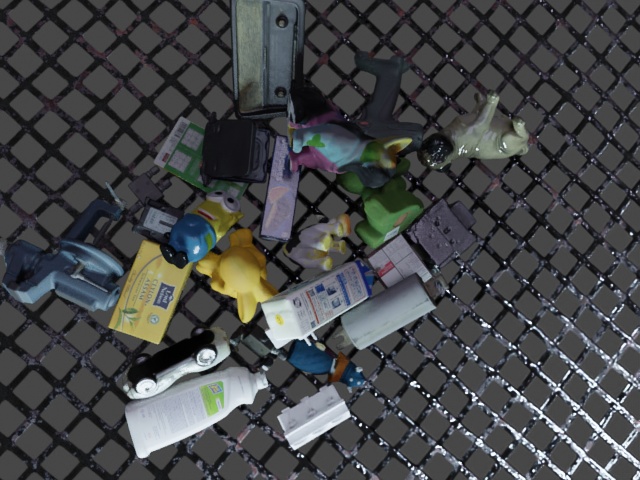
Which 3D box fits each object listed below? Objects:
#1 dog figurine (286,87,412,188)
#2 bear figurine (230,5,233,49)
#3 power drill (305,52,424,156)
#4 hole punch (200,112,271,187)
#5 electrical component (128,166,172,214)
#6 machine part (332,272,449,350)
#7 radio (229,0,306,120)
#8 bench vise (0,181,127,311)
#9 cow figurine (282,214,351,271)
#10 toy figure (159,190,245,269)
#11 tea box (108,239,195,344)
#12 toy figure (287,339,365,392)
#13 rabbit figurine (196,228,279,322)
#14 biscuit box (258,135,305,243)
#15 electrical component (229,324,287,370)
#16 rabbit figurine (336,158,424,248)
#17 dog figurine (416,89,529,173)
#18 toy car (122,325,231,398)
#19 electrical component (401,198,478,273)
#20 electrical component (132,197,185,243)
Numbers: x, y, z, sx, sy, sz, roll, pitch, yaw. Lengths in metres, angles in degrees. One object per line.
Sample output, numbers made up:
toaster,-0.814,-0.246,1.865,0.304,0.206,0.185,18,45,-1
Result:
dog figurine,0.050,-0.185,0.976,0.219,0.108,0.191,2,64,-11
bear figurine,-0.115,-0.478,1.054,0.120,0.132,0.196,0,67,-9
power drill,0.093,-0.262,1.065,0.232,0.086,0.207,6,80,4
hole punch,-0.156,-0.165,1.015,0.116,0.092,0.142,5,90,23
electrical component,-0.333,-0.095,1.023,0.094,0.021,0.063,-41,91,-8
machine part,0.128,0.133,1.013,0.243,0.079,0.079,-33,90,12
radio,-0.097,-0.339,0.986,0.131,0.073,0.229,-4,130,-11
bench vise,-0.436,0.013,0.957,0.224,0.128,0.240,21,61,5
cow figurine,-0.001,-0.002,1.014,0.098,0.167,0.068,1,112,22
toy figure,-0.214,-0.021,0.972,0.082,0.089,0.180,44,52,-10
tea box,-0.306,0.094,0.988,0.098,0.068,0.169,19,82,-5
toy figure,0.016,0.235,1.025,0.154,0.064,0.058,24,45,-10
rabbit figurine,-0.146,0.063,0.961,0.122,0.173,0.162,-26,85,-13
biscuit box,-0.073,-0.098,1.039,0.063,0.059,0.202,9,84,-7
electrical component,-0.119,0.201,1.007,0.102,0.078,0.045,43,57,-8
rabbit figurine,0.111,-0.100,1.036,0.159,0.121,0.170,-32,66,-20
dog figurine,0.310,-0.185,1.091,0.172,0.121,0.190,44,95,1
toy car,-0.262,0.221,0.978,0.202,0.074,0.056,-26,125,-9
electrical component,0.244,-0.016,1.078,0.134,0.058,0.115,-42,94,-8
electrical component,-0.281,-0.025,1.000,0.119,0.048,0.075,27,82,-16
